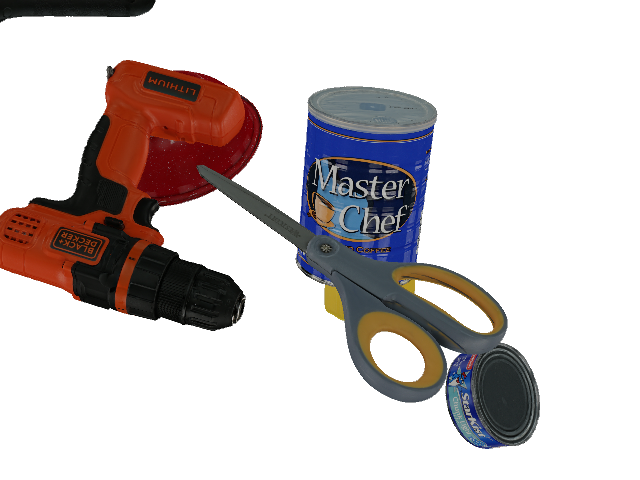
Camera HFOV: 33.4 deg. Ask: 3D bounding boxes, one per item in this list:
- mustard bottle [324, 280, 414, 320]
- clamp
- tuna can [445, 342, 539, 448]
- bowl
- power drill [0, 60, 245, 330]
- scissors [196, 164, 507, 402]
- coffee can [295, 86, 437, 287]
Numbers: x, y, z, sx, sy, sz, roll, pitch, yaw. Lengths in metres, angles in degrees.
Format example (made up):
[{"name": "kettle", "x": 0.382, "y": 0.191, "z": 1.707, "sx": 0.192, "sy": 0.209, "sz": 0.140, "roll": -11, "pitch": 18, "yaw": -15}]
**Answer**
[{"name": "mustard bottle", "x": 0.053, "y": -0.018, "z": 1.084, "sx": 0.096, "sy": 0.192, "sz": 0.058, "roll": -7, "pitch": 17, "yaw": -27}, {"name": "clamp", "x": -0.186, "y": -0.144, "z": 0.599, "sx": 0.171, "sy": 0.039, "sz": 0.120, "roll": -7, "pitch": 24, "yaw": -16}, {"name": "tuna can", "x": 0.144, "y": 0.131, "z": 0.894, "sx": 0.085, "sy": 0.086, "sz": 0.034, "roll": 0, "pitch": -14, "yaw": -43}, {"name": "bowl", "x": -0.138, "y": -0.106, "z": 0.979, "sx": 0.162, "sy": 0.162, "sz": 0.055, "roll": 0, "pitch": -42, "yaw": 18}, {"name": "power drill", "x": -0.119, "y": -0.034, "z": 0.767, "sx": 0.184, "sy": 0.187, "sz": 0.057, "roll": 17, "pitch": -31, "yaw": 6}, {"name": "scissors", "x": 0.001, "y": 0.023, "z": 0.582, "sx": 0.202, "sy": 0.096, "sz": 0.016, "roll": 22, "pitch": -40, "yaw": 11}, {"name": "coffee can", "x": 0.035, "y": -0.044, "z": 0.868, "sx": 0.103, "sy": 0.140, "sz": 0.103, "roll": 4, "pitch": 24, "yaw": -2}]
